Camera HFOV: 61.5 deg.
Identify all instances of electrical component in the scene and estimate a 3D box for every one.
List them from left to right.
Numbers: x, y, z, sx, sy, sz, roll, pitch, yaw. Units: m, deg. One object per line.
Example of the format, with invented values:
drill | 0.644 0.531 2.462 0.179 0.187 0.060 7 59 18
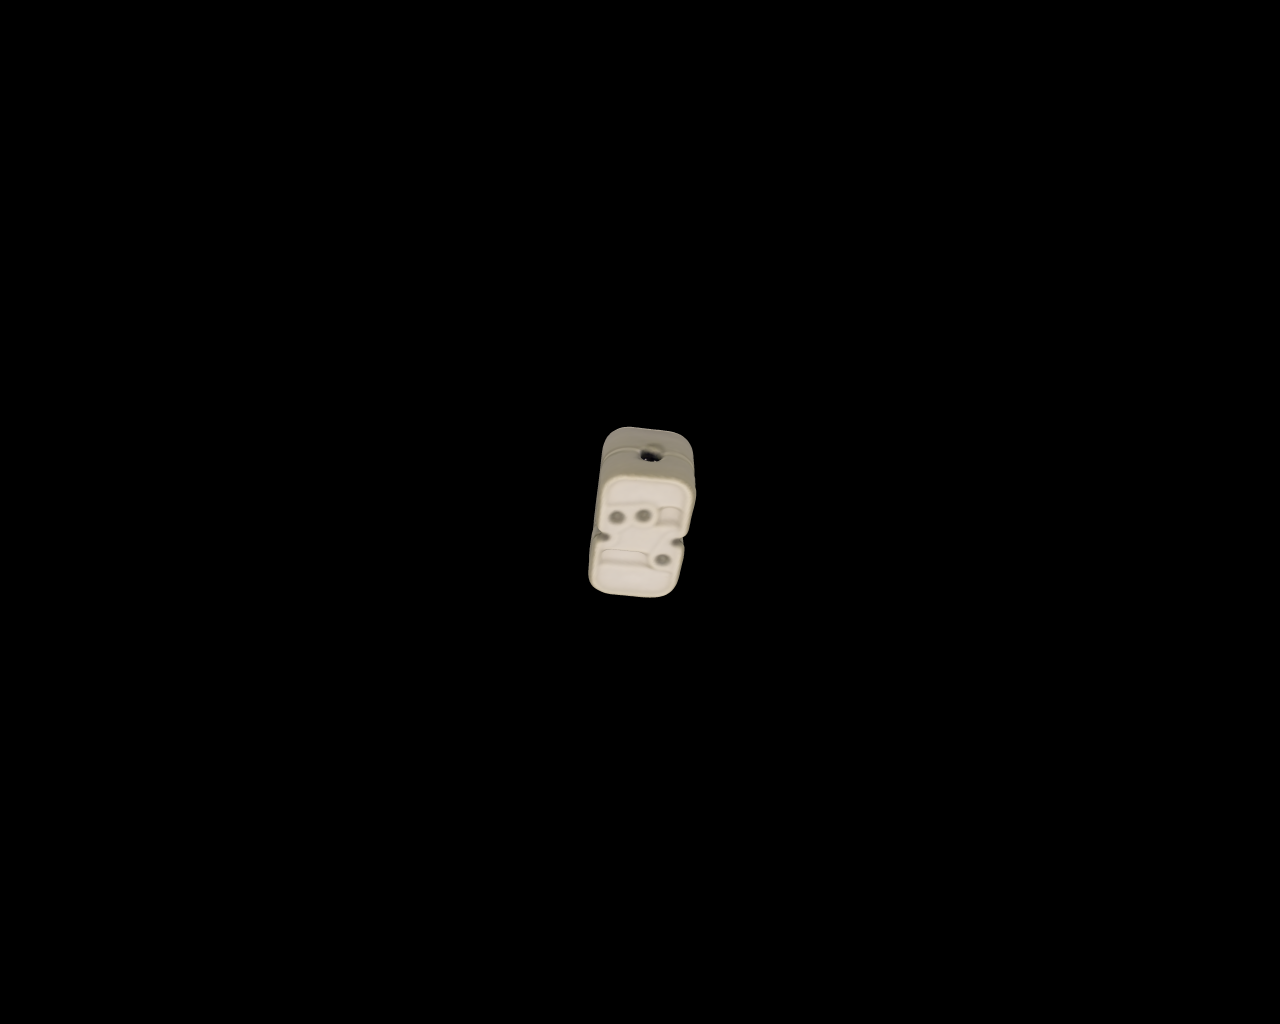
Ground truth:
electrical component | 0.001 -0.003 0.650 0.054 0.095 0.059 5 40 -4
